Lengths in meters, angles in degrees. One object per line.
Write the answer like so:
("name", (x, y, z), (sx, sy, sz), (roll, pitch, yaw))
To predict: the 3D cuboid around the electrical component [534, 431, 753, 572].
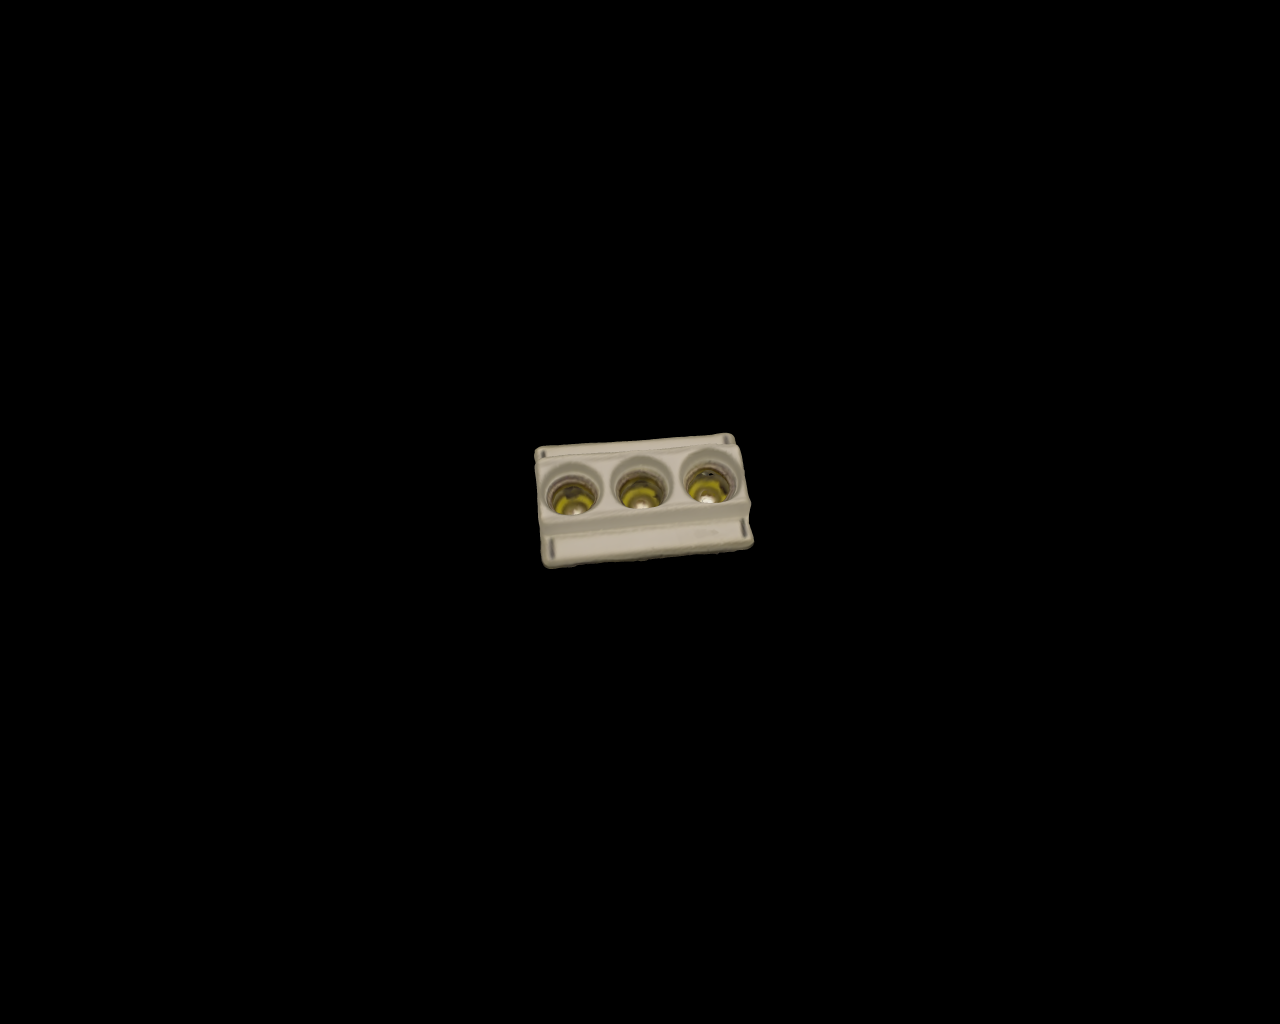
("electrical component", (0.001, -0.003, 0.650), (0.121, 0.079, 0.063), (-5, -31, -3))
